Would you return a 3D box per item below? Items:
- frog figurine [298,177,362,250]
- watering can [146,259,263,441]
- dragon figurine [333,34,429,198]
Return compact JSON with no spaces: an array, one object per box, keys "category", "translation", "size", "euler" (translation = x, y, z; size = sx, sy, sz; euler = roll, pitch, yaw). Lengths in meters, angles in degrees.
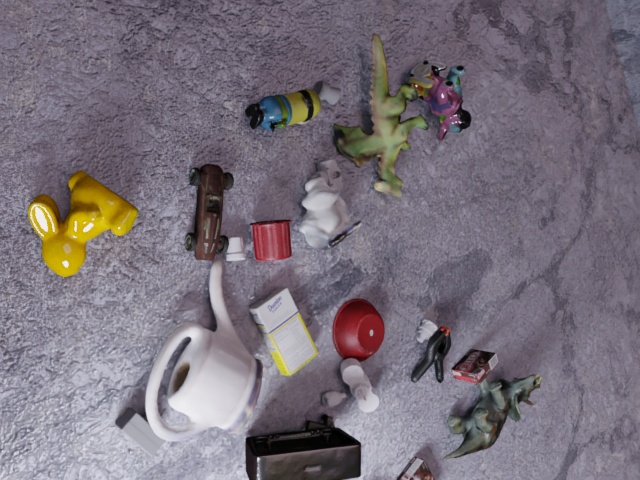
[{"category":"frog figurine","translation":[0.004,-0.061,1.217],"size":[0.139,0.160,0.121],"euler":[-35,-8,-20]},{"category":"watering can","translation":[-0.204,0.231,1.028],"size":[0.222,0.355,0.103],"euler":[38,-33,-29]},{"category":"dragon figurine","translation":[0.141,-0.304,1.339],"size":[0.245,0.407,0.122],"euler":[-32,14,-26]}]
